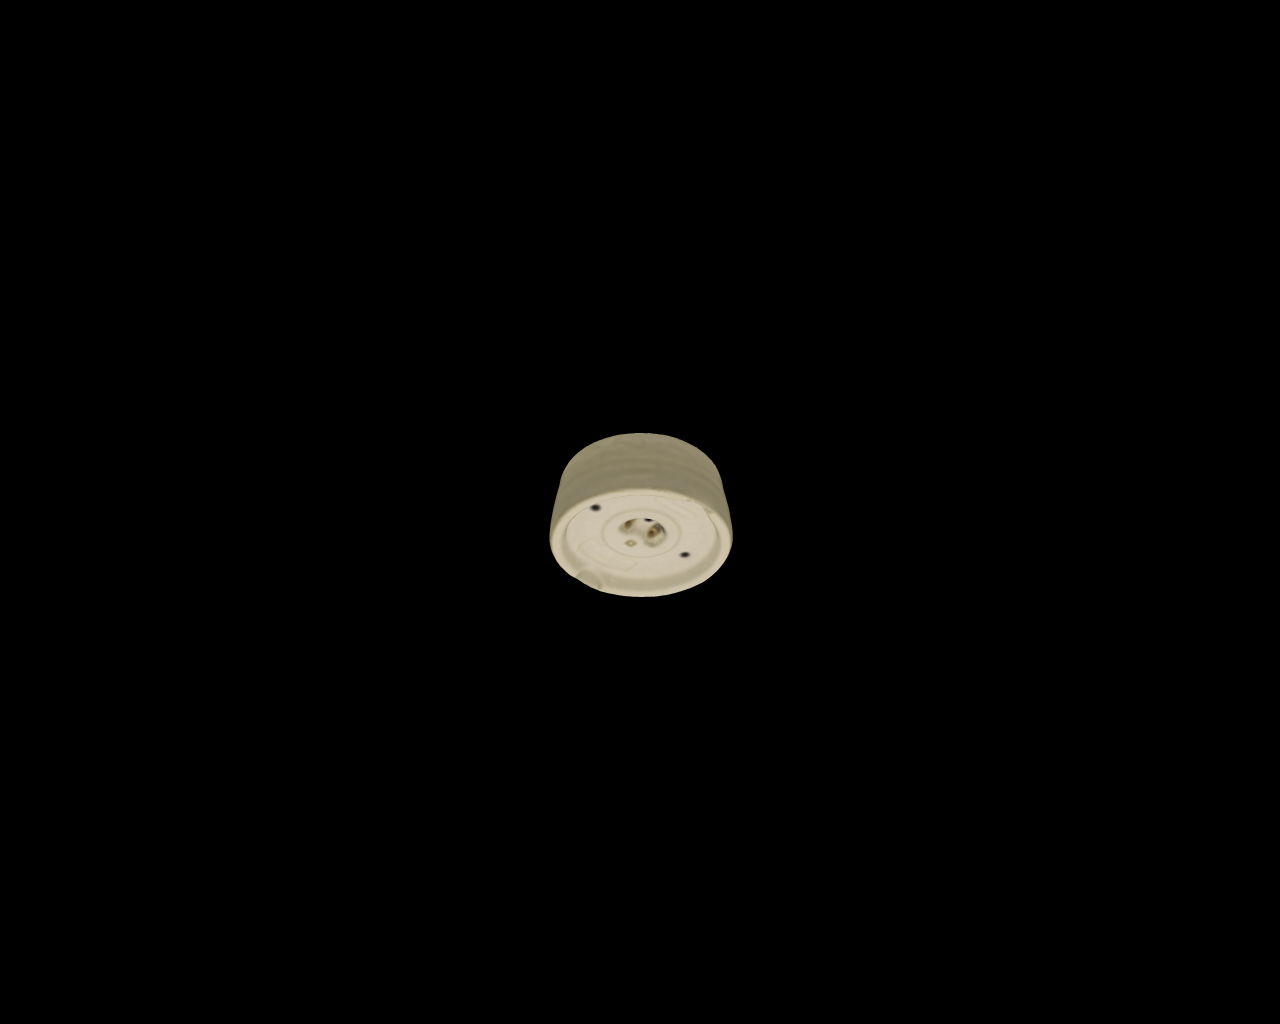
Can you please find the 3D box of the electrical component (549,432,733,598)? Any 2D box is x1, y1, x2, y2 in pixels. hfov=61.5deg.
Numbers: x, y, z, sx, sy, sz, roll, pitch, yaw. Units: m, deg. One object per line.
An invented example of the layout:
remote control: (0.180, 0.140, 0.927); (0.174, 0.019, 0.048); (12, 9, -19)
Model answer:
electrical component: (0.001, -0.003, 0.650); (0.108, 0.060, 0.108); (0, -39, 0)
